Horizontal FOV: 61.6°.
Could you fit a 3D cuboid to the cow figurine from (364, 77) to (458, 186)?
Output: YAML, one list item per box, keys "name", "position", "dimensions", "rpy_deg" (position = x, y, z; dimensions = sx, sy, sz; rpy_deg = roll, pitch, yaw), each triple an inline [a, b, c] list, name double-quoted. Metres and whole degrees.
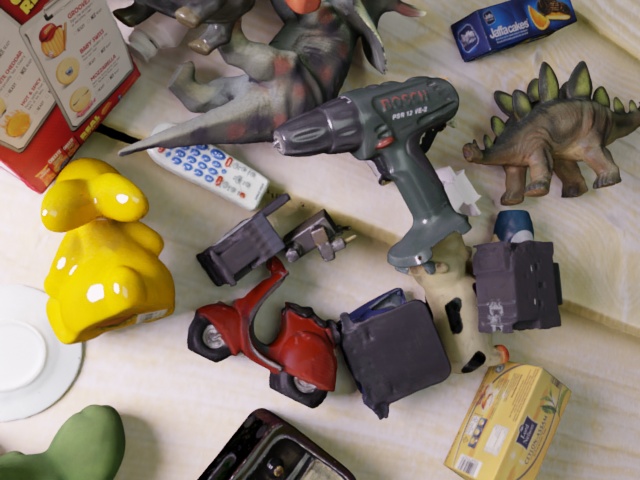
- name: "cow figurine"
  position: [0.125, -0.145, 0.707]
  dimensions: [0.167, 0.068, 0.098]
  rpy_deg: [-35, 106, -20]

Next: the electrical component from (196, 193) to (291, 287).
- name: "electrical component"
  position: [-0.074, 0.000, 0.599]
  dimensions: [0.119, 0.075, 0.047]
  rpy_deg: [-38, 102, -26]

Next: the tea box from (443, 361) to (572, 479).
- name: "tea box"
  position: [0.252, 0.253, 0.724]
  dimensions: [0.068, 0.098, 0.169]
  rpy_deg: [39, 73, -17]

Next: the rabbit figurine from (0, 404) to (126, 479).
- name: "rabbit figurine"
  position: [-0.246, 0.223, 0.477]
  dimensions: [0.170, 0.121, 0.159]
  rpy_deg: [-25, 91, -40]

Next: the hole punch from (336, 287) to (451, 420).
- name: "hole punch"
  position: [0.085, 0.130, 0.668]
  dimensions: [0.116, 0.092, 0.142]
  rpy_deg: [-22, 101, -2]

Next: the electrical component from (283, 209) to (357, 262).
- name: "electrical component"
  position: [-0.002, -0.002, 0.624]
  dimensions: [0.078, 0.102, 0.045]
  rpy_deg: [-37, 101, 2]

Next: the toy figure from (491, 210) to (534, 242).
- name: "toy figure"
  position: [0.276, 0.035, 0.776]
  dimensions: [0.064, 0.058, 0.154]
  rpy_deg: [2, 86, 13]

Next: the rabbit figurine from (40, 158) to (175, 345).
- name: "rabbit figurine"
  position: [-0.211, -0.003, 0.503]
  dimensions: [0.122, 0.162, 0.173]
  rpy_deg: [-13, 73, -17]

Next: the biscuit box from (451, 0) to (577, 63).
- name: "biscuit box"
  position: [0.292, -0.323, 0.805]
  dimensions: [0.203, 0.059, 0.062]
  rpy_deg: [-25, 97, -25]

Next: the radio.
- name: "radio"
  position: [-0.081, 0.305, 0.572]
  dimensions: [0.131, 0.073, 0.229]
  rpy_deg: [47, 68, -16]

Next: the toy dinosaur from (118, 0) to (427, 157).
- name: "toy dinosaur"
  position: [-0.031, -0.195, 0.615]
  dimensions: [0.192, 0.131, 0.405]
  rpy_deg: [39, 77, -18]

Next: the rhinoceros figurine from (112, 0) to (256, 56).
- name: "rhinoceros figurine"
  position: [-0.152, -0.253, 0.490]
  dimensions: [0.190, 0.073, 0.112]
  rpy_deg: [30, 86, 4]

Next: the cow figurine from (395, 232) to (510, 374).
- name: "cow figurine"
  position: [0.172, 0.079, 0.708]
  dimensions: [0.127, 0.085, 0.194]
  rpy_deg: [-8, 91, -32]

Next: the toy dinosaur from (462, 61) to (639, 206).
- name: "toy dinosaur"
  position: [0.381, -0.165, 0.816]
  dimensions: [0.471, 0.105, 0.198]
  rpy_deg: [-10, 87, -31]

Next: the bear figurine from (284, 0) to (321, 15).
- name: "bear figurine"
  position: [-0.023, -0.337, 0.523]
  dimensions: [0.120, 0.131, 0.196]
  rpy_deg: [-28, 62, -17]

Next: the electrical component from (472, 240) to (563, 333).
- name: "electrical component"
  position: [0.260, 0.058, 0.691]
  dimensions: [0.134, 0.058, 0.114]
  rpy_deg: [-1, 86, -37]

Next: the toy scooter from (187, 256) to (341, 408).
- name: "toy scooter"
  position: [-0.045, 0.097, 0.606]
  dimensions: [0.184, 0.075, 0.135]
  rpy_deg: [31, 72, -16]

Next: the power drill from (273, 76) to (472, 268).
- name: "power drill"
  position: [0.077, -0.074, 0.615]
  dimensions: [0.232, 0.086, 0.207]
  rpy_deg: [-30, 100, -23]
